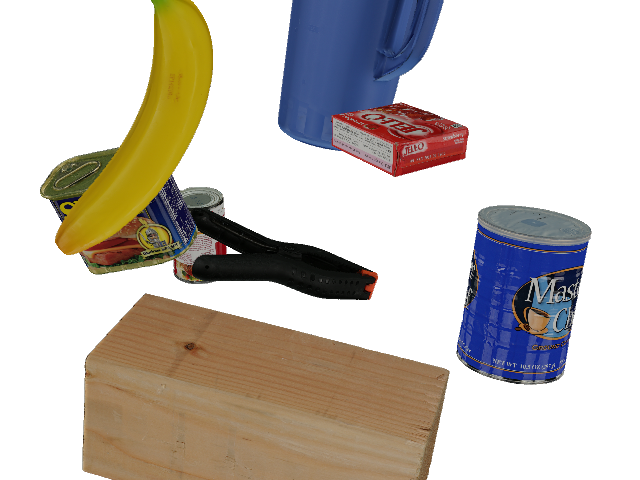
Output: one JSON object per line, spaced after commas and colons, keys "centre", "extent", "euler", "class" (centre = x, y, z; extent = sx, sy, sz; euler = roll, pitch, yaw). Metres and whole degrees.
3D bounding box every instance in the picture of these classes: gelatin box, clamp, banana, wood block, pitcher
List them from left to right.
{"centre": [-0.109, -0.073, 0.659], "extent": [0.069, 0.198, 0.037], "euler": [7, 31, -27], "class": "banana"}
{"centre": [-0.033, 0.112, 0.666], "extent": [0.206, 0.090, 0.090], "euler": [13, 28, 12], "class": "wood block"}
{"centre": [-0.042, 0.026, 1.103], "extent": [0.210, 0.036, 0.164], "euler": [17, 18, -6], "class": "clamp"}
{"centre": [0.037, -0.211, 1.026], "extent": [0.145, 0.243, 0.149], "euler": [11, 19, 0], "class": "pitcher"}
{"centre": [0.063, -0.083, 0.857], "extent": [0.073, 0.030, 0.089], "euler": [-15, 28, -31], "class": "gelatin box"}

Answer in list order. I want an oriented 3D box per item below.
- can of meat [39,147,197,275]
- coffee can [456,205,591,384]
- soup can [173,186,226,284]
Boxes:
{"centre": [-0.159, -0.024, 0.856], "extent": [0.102, 0.084, 0.057], "euler": [-9, 35, 20], "class": "can of meat"}
{"centre": [0.187, 0.048, 0.991], "extent": [0.103, 0.140, 0.103], "euler": [6, 17, -2], "class": "coffee can"}
{"centre": [-0.150, -0.007, 1.311], "extent": [0.068, 0.102, 0.068], "euler": [0, 26, 0], "class": "soup can"}
